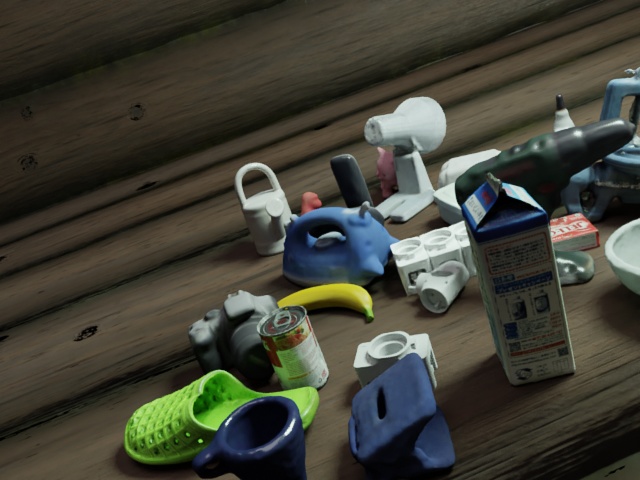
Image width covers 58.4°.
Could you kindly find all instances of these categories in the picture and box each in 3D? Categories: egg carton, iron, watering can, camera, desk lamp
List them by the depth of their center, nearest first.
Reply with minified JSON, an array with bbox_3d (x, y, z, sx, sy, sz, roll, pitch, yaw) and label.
[{"bbox_3d":[-0.117,0.144,0.833,0.143,0.101,0.136,-23,21,-8],"label":"camera"},{"bbox_3d":[0.009,0.004,1.009,0.257,0.142,0.119,-2,27,38],"label":"iron"},{"bbox_3d":[0.317,-0.133,1.174,0.150,0.069,0.107,-11,23,21],"label":"egg carton"},{"bbox_3d":[0.178,-0.176,1.200,0.117,0.214,0.204,5,32,47],"label":"desk lamp"},{"bbox_3d":[-0.114,-0.072,1.227,0.172,0.194,0.101,5,32,47],"label":"watering can"}]

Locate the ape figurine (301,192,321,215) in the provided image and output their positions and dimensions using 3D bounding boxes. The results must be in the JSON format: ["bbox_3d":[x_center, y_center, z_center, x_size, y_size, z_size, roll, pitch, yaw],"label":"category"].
[{"bbox_3d":[-0.013,-0.061,1.255,0.076,0.092,0.078,-14,22,13],"label":"ape figurine"}]

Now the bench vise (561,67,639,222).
[{"bbox_3d":[0.443,-0.138,0.870,0.207,0.220,0.121,-18,21,4],"label":"bench vise"}]

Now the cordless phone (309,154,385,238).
[{"bbox_3d":[0.035,-0.074,1.115,0.147,0.185,0.094,-10,23,22],"label":"cordless phone"}]

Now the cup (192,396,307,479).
[{"bbox_3d":[-0.062,0.230,0.586,0.118,0.095,0.091,-25,22,-14],"label":"cup"}]

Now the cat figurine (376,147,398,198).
[{"bbox_3d":[0.160,-0.165,1.322,0.067,0.118,0.127,-17,21,6],"label":"cat figurine"}]

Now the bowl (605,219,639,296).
[{"bbox_3d":[0.429,0.031,0.672,0.167,0.075,0.167,-17,21,7],"label":"bowl"}]

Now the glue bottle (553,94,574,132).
[{"bbox_3d":[0.444,-0.178,1.033,0.037,0.173,0.078,-6,25,32],"label":"glue bottle"}]

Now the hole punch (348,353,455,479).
[{"bbox_3d":[0.076,0.183,0.586,0.101,0.091,0.108,-17,21,6],"label":"hole punch"}]

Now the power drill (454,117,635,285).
[{"bbox_3d":[0.308,-0.045,0.776,0.229,0.209,0.076,-9,24,25],"label":"power drill"}]
